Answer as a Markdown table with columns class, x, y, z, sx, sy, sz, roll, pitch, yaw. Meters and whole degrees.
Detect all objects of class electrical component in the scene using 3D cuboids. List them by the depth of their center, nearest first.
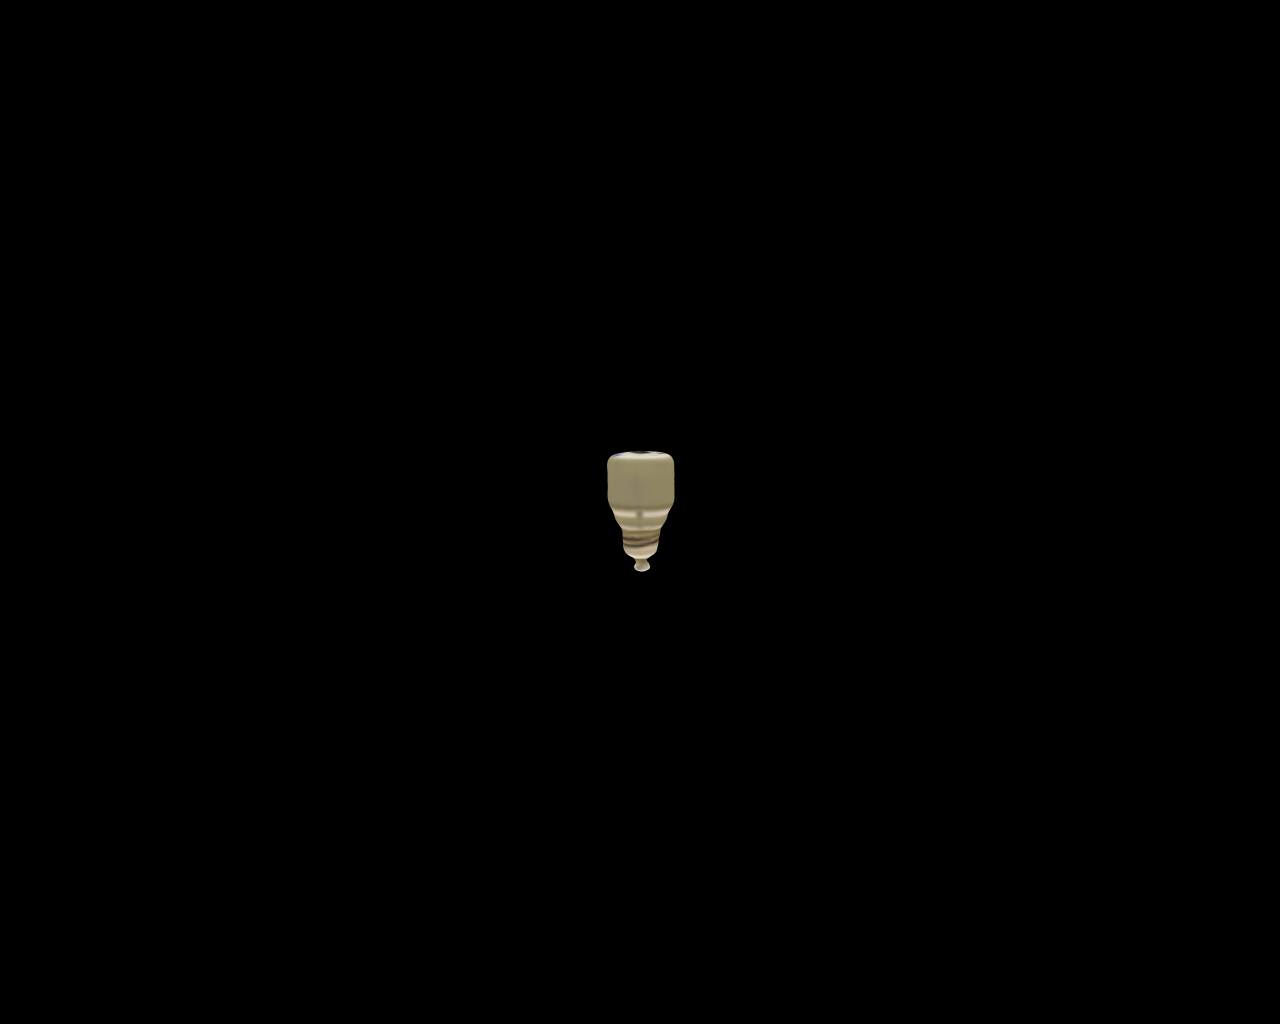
| class | x | y | z | sx | sy | sz | roll | pitch | yaw |
| --- | --- | --- | --- | --- | --- | --- | --- | --- | --- |
| electrical component | 0.001 | -0.003 | 0.650 | 0.040 | 0.078 | 0.040 | 0 | 9 | 0 |
